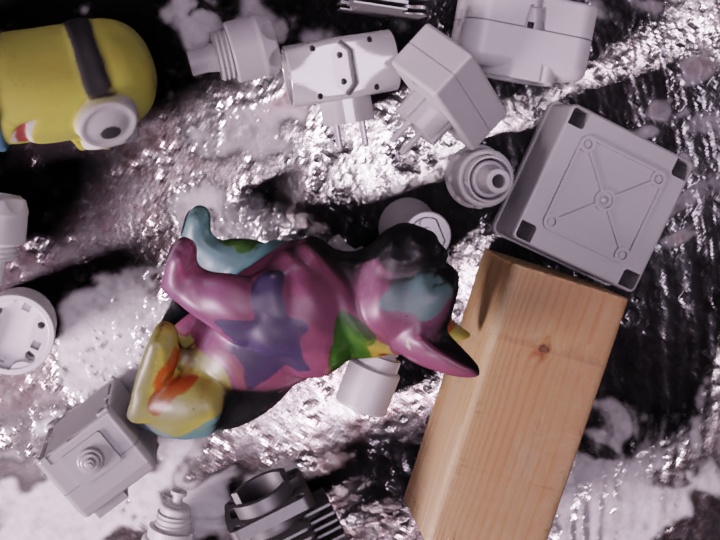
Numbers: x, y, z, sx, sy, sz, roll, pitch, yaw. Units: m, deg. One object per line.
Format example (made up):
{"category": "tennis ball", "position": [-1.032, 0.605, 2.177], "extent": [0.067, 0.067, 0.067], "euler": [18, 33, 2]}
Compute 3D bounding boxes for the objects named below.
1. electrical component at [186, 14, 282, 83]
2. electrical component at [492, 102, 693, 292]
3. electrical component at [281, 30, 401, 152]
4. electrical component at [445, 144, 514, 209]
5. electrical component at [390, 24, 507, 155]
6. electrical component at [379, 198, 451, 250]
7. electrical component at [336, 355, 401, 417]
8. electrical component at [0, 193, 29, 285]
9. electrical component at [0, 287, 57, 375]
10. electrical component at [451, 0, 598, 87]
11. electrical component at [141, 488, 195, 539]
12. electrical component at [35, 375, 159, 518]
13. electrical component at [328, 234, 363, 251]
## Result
{"category": "electrical component", "position": [-0.088, -0.150, 0.743], "extent": [0.062, 0.043, 0.043], "euler": [-16, 102, -7]}
{"category": "electrical component", "position": [0.171, -0.054, 0.799], "extent": [0.109, 0.056, 0.108], "euler": [24, 94, -13]}
{"category": "electrical component", "position": [-0.011, -0.124, 0.761], "extent": [0.077, 0.043, 0.079], "euler": [-11, 101, -9]}
{"category": "electrical component", "position": [0.091, -0.066, 0.780], "extent": [0.048, 0.062, 0.048], "euler": [-2, 99, -10]}
{"category": "electrical component", "position": [0.051, -0.113, 0.751], "extent": [0.075, 0.047, 0.083], "euler": [-47, 147, 1]}
{"category": "electrical component", "position": [0.041, -0.028, 0.775], "extent": [0.044, 0.065, 0.044], "euler": [-2, 99, -11]}
{"category": "electrical component", "position": [0.011, 0.073, 0.798], "extent": [0.040, 0.040, 0.078], "euler": [20, 95, -13]}
{"category": "electrical component", "position": [-0.250, -0.021, 0.733], "extent": [0.043, 0.043, 0.062], "euler": [5, 99, -11]}
{"category": "electrical component", "position": [-0.237, 0.040, 0.743], "extent": [0.055, 0.047, 0.055], "euler": [-2, 99, -10]}
{"category": "electrical component", "position": [0.116, -0.166, 0.773], "extent": [0.095, 0.054, 0.059], "euler": [8, 98, -12]}
{"category": "electrical component", "position": [-0.140, 0.199, 0.790], "extent": [0.040, 0.040, 0.078], "euler": [11, 97, -12]}
{"category": "electrical component", "position": [-0.177, 0.125, 0.742], "extent": [0.062, 0.096, 0.061], "euler": [-36, 104, -2]}
{"category": "electrical component", "position": [0.000, 0.000, 0.788], "extent": [0.035, 0.035, 0.061], "euler": [-42, 102, -2]}
